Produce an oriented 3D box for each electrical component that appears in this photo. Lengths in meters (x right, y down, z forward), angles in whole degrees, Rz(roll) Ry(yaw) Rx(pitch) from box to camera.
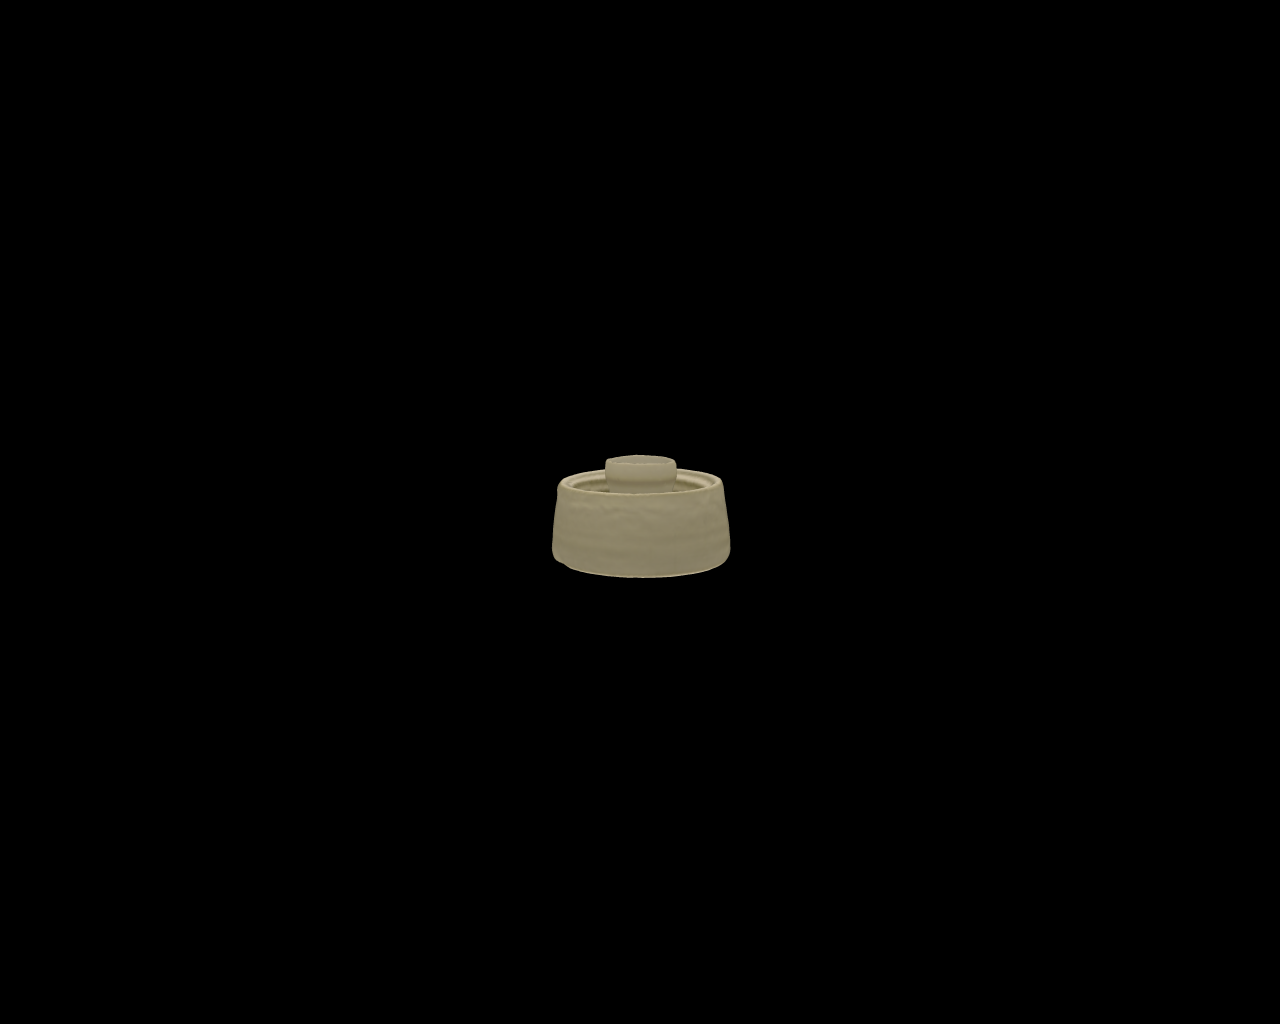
[{"bbox_3d":[0.001,-0.003,0.650,0.108,0.060,0.108,0,11,0],"label":"electrical component"}]
